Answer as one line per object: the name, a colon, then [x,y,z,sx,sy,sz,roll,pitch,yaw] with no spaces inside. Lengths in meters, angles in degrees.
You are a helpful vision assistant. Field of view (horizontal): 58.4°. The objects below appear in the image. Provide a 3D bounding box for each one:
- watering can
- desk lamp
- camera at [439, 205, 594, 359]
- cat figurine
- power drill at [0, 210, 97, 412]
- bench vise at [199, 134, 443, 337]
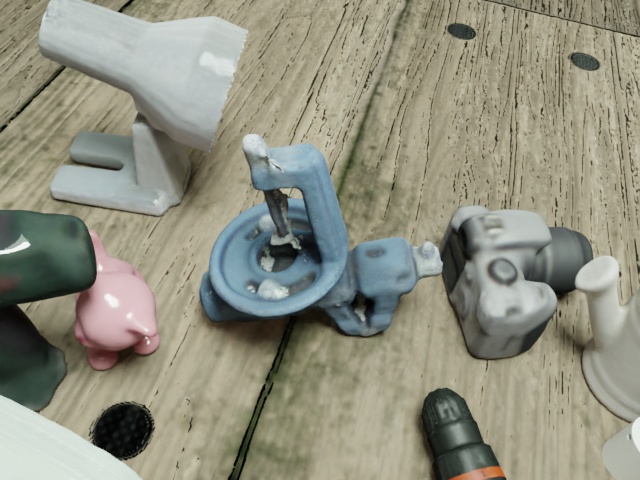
watering can: [0.303,0.072,0.479,0.173,0.194,0.101,7,51,-2]
desk lamp: [-0.173,-0.126,0.559,0.203,0.213,0.118,8,51,-2]
camera: [0.201,0.028,0.560,0.137,0.101,0.143,-1,51,-9]
cat figurine: [-0.175,0.048,0.480,0.067,0.118,0.127,-17,55,-20]
power drill: [-0.269,0.058,0.399,0.230,0.208,0.075,-15,55,-19]
bench vise: [0.000,-0.007,0.483,0.208,0.220,0.121,-13,54,-18]
